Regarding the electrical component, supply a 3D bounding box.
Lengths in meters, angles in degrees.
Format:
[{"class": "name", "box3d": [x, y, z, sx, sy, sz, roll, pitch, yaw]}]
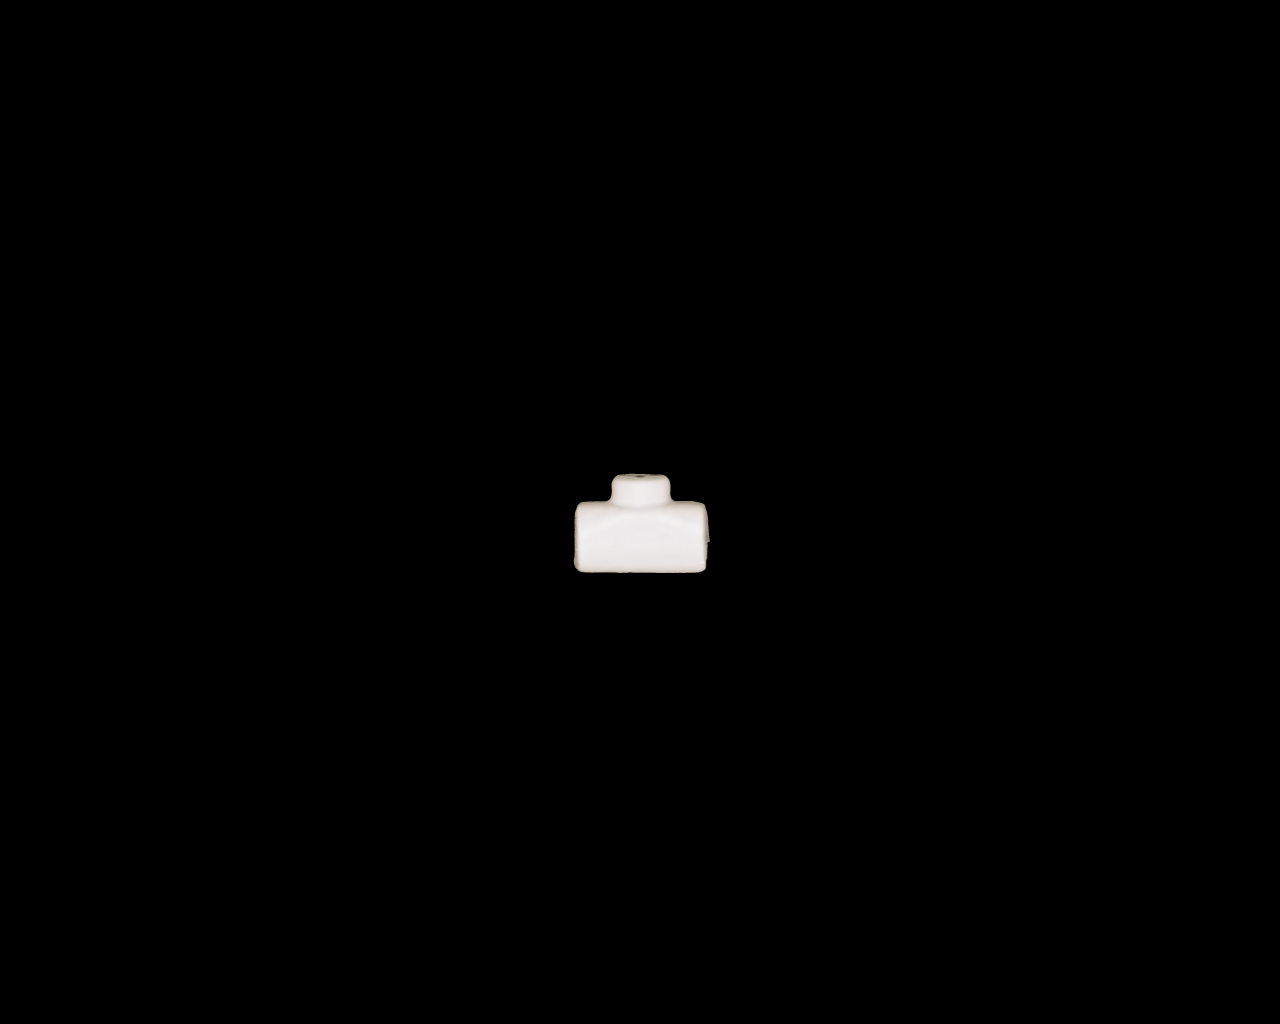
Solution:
[{"class": "electrical component", "box3d": [0.001, -0.003, 0.650, 0.077, 0.079, 0.044, 0, 4, 0]}]
